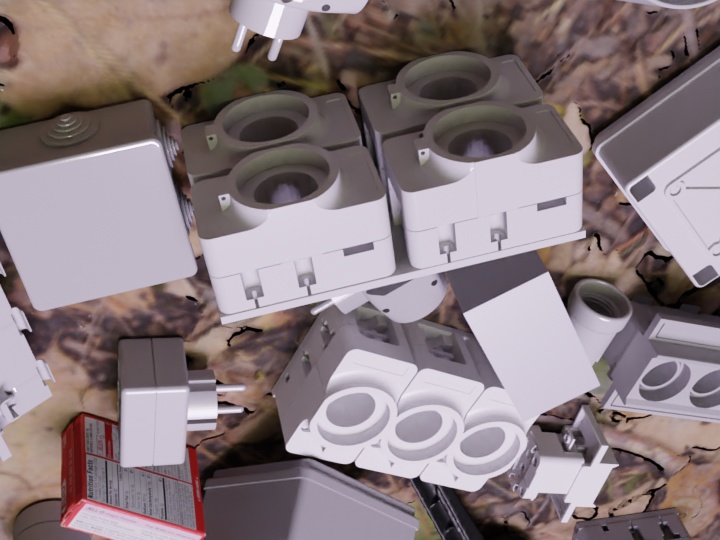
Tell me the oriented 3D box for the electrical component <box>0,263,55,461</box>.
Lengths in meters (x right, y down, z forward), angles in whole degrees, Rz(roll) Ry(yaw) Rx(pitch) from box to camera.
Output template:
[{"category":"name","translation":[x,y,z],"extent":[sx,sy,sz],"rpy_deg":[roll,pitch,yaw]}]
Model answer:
[{"category":"electrical component","translation":[-0.217,0.034,0.579],"extent":[0.063,0.079,0.121],"rpy_deg":[-34,135,-26]}]

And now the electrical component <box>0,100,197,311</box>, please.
[{"category":"electrical component","translation":[-0.139,-0.035,0.560],"extent":[0.100,0.048,0.099],"rpy_deg":[-13,130,-5]}]

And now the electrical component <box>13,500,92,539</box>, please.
[{"category":"electrical component","translation":[-0.208,0.231,0.736],"extent":[0.052,0.073,0.138],"rpy_deg":[-1,128,-14]}]

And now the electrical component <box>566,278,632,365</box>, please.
[{"category":"electrical component","translation":[0.150,0.035,0.702],"extent":[0.040,0.040,0.046],"rpy_deg":[5,131,-19]}]

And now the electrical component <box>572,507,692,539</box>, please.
[{"category":"electrical component","translation":[0.221,0.277,0.899],"extent":[0.089,0.061,0.150],"rpy_deg":[-6,129,-11]}]

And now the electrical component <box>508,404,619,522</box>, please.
[{"category":"electrical component","translation":[0.145,0.141,0.783],"extent":[0.064,0.042,0.081],"rpy_deg":[6,125,-18]}]

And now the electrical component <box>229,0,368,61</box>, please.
[{"category":"electrical component","translation":[-0.039,-0.136,0.510],"extent":[0.077,0.043,0.079],"rpy_deg":[10,125,-22]}]

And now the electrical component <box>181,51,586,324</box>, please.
[{"category":"electrical component","translation":[0.008,-0.050,0.552],"extent":[0.186,0.105,0.060],"rpy_deg":[-13,130,-5]}]

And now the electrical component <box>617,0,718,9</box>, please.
[{"category":"electrical component","translation":[0.154,-0.178,0.533],"extent":[0.099,0.064,0.099],"rpy_deg":[-6,115,-13]}]

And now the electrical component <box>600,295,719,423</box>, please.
[{"category":"electrical component","translation":[0.227,0.061,0.728],"extent":[0.121,0.063,0.078],"rpy_deg":[10,124,-22]}]

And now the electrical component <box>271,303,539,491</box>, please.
[{"category":"electrical component","translation":[0.033,0.085,0.694],"extent":[0.150,0.061,0.089],"rpy_deg":[17,121,-27]}]

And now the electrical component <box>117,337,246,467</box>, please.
[{"category":"electrical component","translation":[-0.109,0.080,0.661],"extent":[0.077,0.047,0.065],"rpy_deg":[-1,128,-15]}]

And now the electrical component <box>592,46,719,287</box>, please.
[{"category":"electrical component","translation":[0.211,-0.062,0.630],"extent":[0.109,0.056,0.109],"rpy_deg":[-36,128,14]}]

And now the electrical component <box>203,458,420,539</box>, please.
[{"category":"electrical component","translation":[-0.036,0.173,0.718],"extent":[0.109,0.056,0.109],"rpy_deg":[32,147,-35]}]

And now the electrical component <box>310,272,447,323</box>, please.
[{"category":"electrical component","translation":[0.000,0.000,0.630],"extent":[0.079,0.043,0.077],"rpy_deg":[-30,129,9]}]
